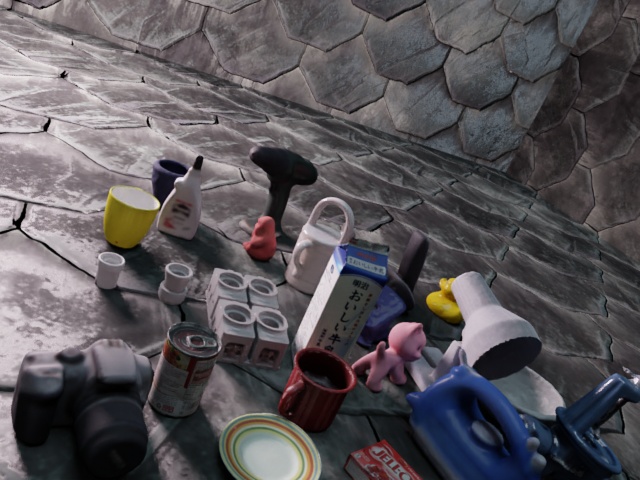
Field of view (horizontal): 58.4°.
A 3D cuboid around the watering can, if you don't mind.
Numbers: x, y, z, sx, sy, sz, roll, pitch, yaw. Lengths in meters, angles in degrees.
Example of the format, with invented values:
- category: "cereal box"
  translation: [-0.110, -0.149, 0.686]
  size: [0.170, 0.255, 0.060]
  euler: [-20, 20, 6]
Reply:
- category: "watering can"
  translation: [0.009, 0.003, 1.152]
  size: [0.101, 0.194, 0.173]
  euler: [25, 22, 6]

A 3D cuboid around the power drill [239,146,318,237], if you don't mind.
- category: "power drill"
  translation: [-0.102, -0.110, 1.284]
  size: [0.075, 0.208, 0.230]
  euler: [34, 24, 26]

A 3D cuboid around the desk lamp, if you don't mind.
- category: "desk lamp"
  translation: [0.247, 0.175, 0.967]
  size: [0.118, 0.213, 0.202]
  euler: [11, 25, -29]

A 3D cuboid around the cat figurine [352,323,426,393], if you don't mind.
- category: "cat figurine"
  translation: [0.128, 0.182, 0.960]
  size: [0.128, 0.118, 0.067]
  euler: [-2, 33, -47]

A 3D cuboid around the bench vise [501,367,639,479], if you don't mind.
- category: "bench vise"
  translation: [0.382, 0.283, 0.844]
  size: [0.208, 0.220, 0.121]
  euler: [9, 25, -31]

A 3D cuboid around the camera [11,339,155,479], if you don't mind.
- category: "camera"
  translation: [-0.244, 0.178, 0.616]
  size: [0.144, 0.101, 0.136]
  euler: [8, 26, -34]

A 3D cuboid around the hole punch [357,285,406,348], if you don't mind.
- category: "hole punch"
  translation: [0.092, 0.133, 1.075]
  size: [0.101, 0.091, 0.108]
  euler: [-3, 34, -48]

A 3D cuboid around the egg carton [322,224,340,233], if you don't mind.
- category: "egg carton"
  translation: [0.025, 0.023, 1.291]
  size: [0.150, 0.069, 0.107]
  euler: [25, 22, 4]

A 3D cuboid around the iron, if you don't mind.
- category: "iron"
  translation: [0.240, 0.282, 0.810]
  size: [0.119, 0.141, 0.257]
  euler: [7, 27, -36]

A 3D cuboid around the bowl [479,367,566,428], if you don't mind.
- category: "bowl"
  translation: [0.336, 0.280, 1.003]
  size: [0.167, 0.075, 0.167]
  euler: [20, 22, -8]

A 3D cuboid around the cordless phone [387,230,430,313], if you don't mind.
- category: "cordless phone"
  translation: [0.167, 0.047, 1.222]
  size: [0.094, 0.185, 0.147]
  euler: [7, 27, -36]

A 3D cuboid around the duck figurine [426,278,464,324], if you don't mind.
- category: "duck figurine"
  translation: [0.297, 0.130, 1.295]
  size: [0.078, 0.086, 0.104]
  euler: [8, 26, -34]

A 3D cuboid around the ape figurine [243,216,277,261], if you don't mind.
- category: "ape figurine"
  translation: [-0.120, -0.008, 1.187]
  size: [0.076, 0.092, 0.078]
  euler: [28, 22, 13]

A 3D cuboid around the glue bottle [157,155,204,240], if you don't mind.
- category: "glue bottle"
  translation: [-0.260, -0.088, 1.119]
  size: [0.078, 0.173, 0.037]
  euler: [18, 22, -13]

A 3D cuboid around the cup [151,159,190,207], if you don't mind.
- category: "cup"
  translation: [-0.313, -0.107, 1.217]
  size: [0.092, 0.095, 0.117]
  euler: [1, 31, -44]
